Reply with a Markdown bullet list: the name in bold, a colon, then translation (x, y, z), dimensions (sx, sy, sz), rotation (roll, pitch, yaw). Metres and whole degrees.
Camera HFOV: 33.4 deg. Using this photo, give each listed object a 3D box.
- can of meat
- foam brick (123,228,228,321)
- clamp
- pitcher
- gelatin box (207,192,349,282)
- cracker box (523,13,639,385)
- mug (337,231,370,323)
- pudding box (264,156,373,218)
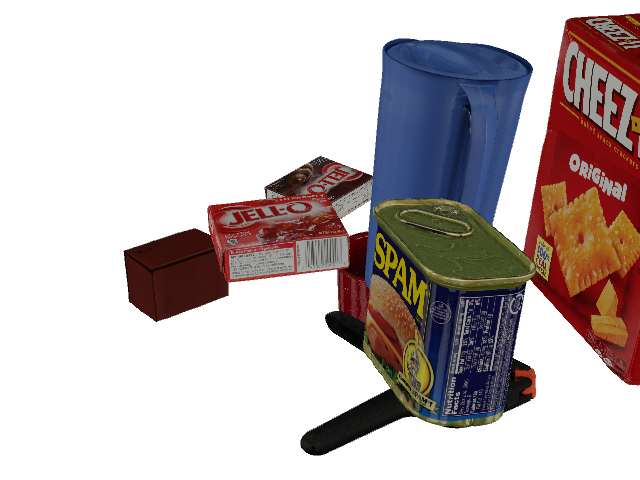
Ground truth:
- **can of meat**: translation (0.061, 0.035, 0.548), dimensions (0.057, 0.084, 0.102), rotation (-3, 24, -18)
- **foam brick**: translation (-0.127, 0.029, 0.947), dimensions (0.078, 0.051, 0.053), rotation (-19, 29, -32)
- **clamp**: translation (0.086, 0.135, 0.963), dimensions (0.210, 0.036, 0.164), rotation (4, 44, 17)
- **pitcher**: translation (0.110, -0.054, 0.978), dimensions (0.145, 0.243, 0.149), rotation (21, 29, 29)
- **gelatin box**: translation (-0.031, -0.004, 0.748), dimensions (0.089, 0.030, 0.073), rotation (-7, 27, -11)
- **cracker box**: translation (0.219, -0.031, 0.754), dimensions (0.072, 0.214, 0.164), rotation (-7, 32, -17)
- **mug**: translation (0.068, 0.054, 1.172), dimensions (0.093, 0.081, 0.117), rotation (-26, 42, -30)
- **pudding box**: translation (-0.001, -0.060, 1.345), dimensions (0.090, 0.039, 0.113), rotation (23, 41, 34)
